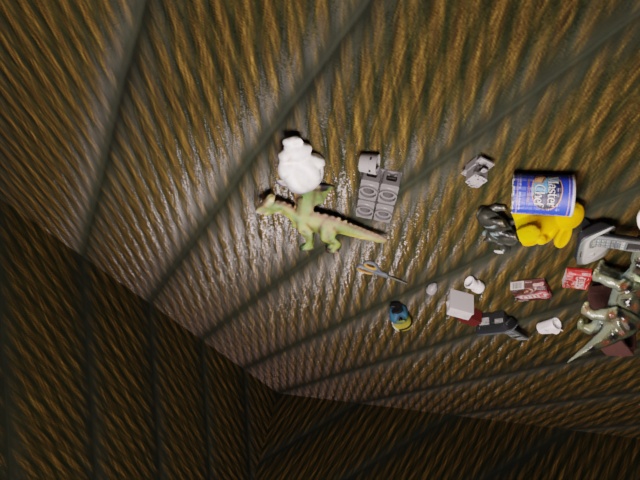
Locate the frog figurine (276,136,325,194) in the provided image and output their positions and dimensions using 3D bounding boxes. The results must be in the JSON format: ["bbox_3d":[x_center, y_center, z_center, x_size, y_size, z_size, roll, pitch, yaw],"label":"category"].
[{"bbox_3d":[-0.050,-0.207,1.396,0.138,0.125,0.155,-11,145,-19],"label":"frog figurine"}]

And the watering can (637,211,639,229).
[{"bbox_3d":[0.941,-0.019,1.240,0.346,0.106,0.221,27,151,-17],"label":"watering can"}]

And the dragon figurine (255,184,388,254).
[{"bbox_3d":[0.005,-0.081,1.603,0.410,0.125,0.237,1,139,8],"label":"dragon figurine"}]
